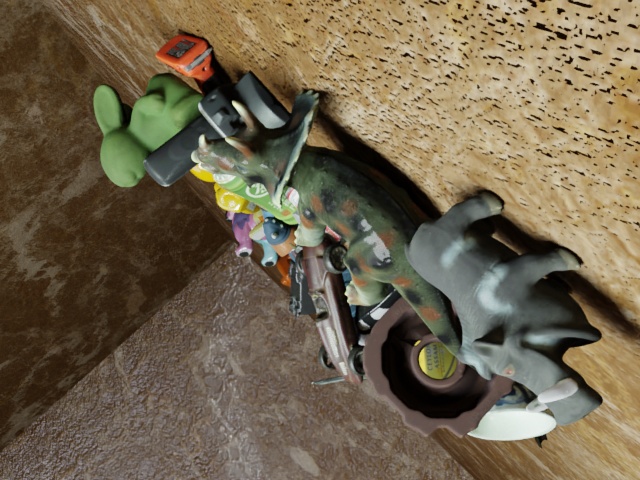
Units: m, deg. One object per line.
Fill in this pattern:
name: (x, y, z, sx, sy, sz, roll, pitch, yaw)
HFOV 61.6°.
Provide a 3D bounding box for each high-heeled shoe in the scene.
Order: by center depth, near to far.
high-heeled shoe: (0.105, 0.104, 0.772, 0.145, 0.086, 0.249, 25, 141, -26)

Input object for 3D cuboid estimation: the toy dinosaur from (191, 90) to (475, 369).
toy dinosaur: (0.050, -0.017, 0.579, 0.405, 0.131, 0.192, 38, 168, 14)

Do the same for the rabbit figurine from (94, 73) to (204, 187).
rabbit figurine: (-0.255, -0.161, 0.774, 0.159, 0.170, 0.121, 42, 169, 8)

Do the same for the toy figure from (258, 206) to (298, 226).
toy figure: (-0.048, -0.031, 1.012, 0.180, 0.082, 0.089, 46, -169, -36)

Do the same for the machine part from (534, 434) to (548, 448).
machine part: (0.280, 0.262, 0.815, 0.139, 0.084, 0.039, 20, 124, 50)

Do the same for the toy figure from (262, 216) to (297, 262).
toy figure: (-0.042, 0.010, 0.943, 0.154, 0.058, 0.064, 32, -165, -26)

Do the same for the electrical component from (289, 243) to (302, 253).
electrical component: (-0.001, -0.004, 0.890, 0.078, 0.102, 0.045, 7, 149, 34)

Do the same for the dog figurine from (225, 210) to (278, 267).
dog figurine: (-0.133, -0.067, 1.164, 0.108, 0.191, 0.219, 17, -138, -39)

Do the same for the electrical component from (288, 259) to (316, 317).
electrical component: (0.006, 0.091, 1.088, 0.058, 0.134, 0.114, -152, 58, -64)

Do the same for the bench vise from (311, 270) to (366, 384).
bench vise: (0.059, 0.131, 0.951, 0.240, 0.129, 0.223, 112, 160, -64)

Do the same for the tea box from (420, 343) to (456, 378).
tea box: (0.154, 0.186, 0.822, 0.169, 0.068, 0.098, 124, 146, -66)

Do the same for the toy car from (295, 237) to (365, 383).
toy car: (0.015, 0.095, 0.715, 0.089, 0.053, 0.202, -8, 95, 55)

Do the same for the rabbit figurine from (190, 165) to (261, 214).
rabbit figurine: (-0.173, -0.133, 1.037, 0.173, 0.121, 0.162, 25, -172, 11)

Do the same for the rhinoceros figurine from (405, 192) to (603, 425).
rhinoceros figurine: (0.148, 0.051, 0.426, 0.190, 0.112, 0.073, 52, 170, 23)

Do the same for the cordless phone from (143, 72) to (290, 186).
cordless phone: (-0.125, -0.115, 0.709, 0.146, 0.184, 0.089, 48, 165, -1)

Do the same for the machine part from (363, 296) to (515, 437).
machine part: (0.142, 0.145, 0.649, 0.179, 0.179, 0.056, 44, 171, 19)

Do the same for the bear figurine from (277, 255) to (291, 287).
bear figurine: (-0.006, 0.090, 1.194, 0.195, 0.120, 0.132, 50, 166, -24)
